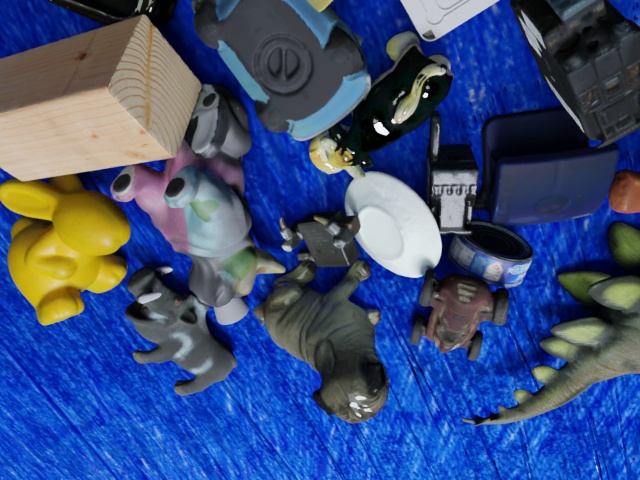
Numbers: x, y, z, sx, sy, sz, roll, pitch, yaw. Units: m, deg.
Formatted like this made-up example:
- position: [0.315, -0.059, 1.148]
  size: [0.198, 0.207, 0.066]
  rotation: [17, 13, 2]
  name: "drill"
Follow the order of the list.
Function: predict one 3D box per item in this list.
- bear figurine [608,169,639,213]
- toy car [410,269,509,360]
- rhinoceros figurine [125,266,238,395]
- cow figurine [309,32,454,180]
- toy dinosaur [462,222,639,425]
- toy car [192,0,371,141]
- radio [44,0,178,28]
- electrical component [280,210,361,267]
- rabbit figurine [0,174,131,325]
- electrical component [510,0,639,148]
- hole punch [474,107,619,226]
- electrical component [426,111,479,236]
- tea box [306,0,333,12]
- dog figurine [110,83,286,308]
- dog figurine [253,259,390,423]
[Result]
- position: [0.355, -0.104, 0.461]
  size: [0.132, 0.120, 0.195]
  rotation: [-7, 119, -11]
  name: "bear figurine"
- position: [0.150, 0.094, 0.610]
  size: [0.089, 0.053, 0.202]
  rotation: [12, 153, 10]
  name: "toy car"
- position: [-0.185, 0.118, 0.699]
  size: [0.112, 0.073, 0.190]
  rotation: [-25, 115, 21]
  name: "rhinoceros figurine"
- position: [0.054, -0.113, 0.520]
  size: [0.068, 0.098, 0.167]
  rotation: [35, 118, -21]
  name: "cow figurine"
- position: [0.367, 0.092, 0.605]
  size: [0.198, 0.105, 0.471]
  rotation: [35, 109, -5]
  name: "toy dinosaur"
- position: [-0.032, -0.178, 0.487]
  size: [0.109, 0.103, 0.161]
  rotation: [-37, 110, 23]
  name: "toy car"
- position: [-0.166, -0.300, 0.448]
  size: [0.131, 0.073, 0.229]
  rotation: [25, 120, -8]
  name: "radio"
- position: [0.000, -0.001, 0.606]
  size: [0.102, 0.045, 0.078]
  rotation: [3, 121, 39]
  name: "electrical component"
- position: [-0.277, -0.008, 0.612]
  size: [0.173, 0.122, 0.162]
  rotation: [-27, 93, 41]
  name: "rabbit figurine"
- position: [0.213, -0.157, 0.440]
  size: [0.058, 0.115, 0.134]
  rotation: [-32, 140, 20]
  name: "electrical component"
- position: [0.225, -0.061, 0.537]
  size: [0.142, 0.092, 0.115]
  rotation: [-8, 123, 8]
  name: "hole punch"
- position: [0.133, -0.071, 0.550]
  size: [0.048, 0.075, 0.119]
  rotation: [1, 117, 6]
  name: "electrical component"
- position: [0.042, -0.261, 0.388]
  size: [0.068, 0.098, 0.169]
  rotation: [40, 82, -16]
  name: "tea box"
- position: [-0.109, -0.036, 0.585]
  size: [0.109, 0.191, 0.219]
  rotation: [4, 153, 25]
  name: "dog figurine"
- position: [-0.007, 0.121, 0.611]
  size: [0.172, 0.191, 0.121]
  rotation: [-18, 117, 18]
  name: "dog figurine"
